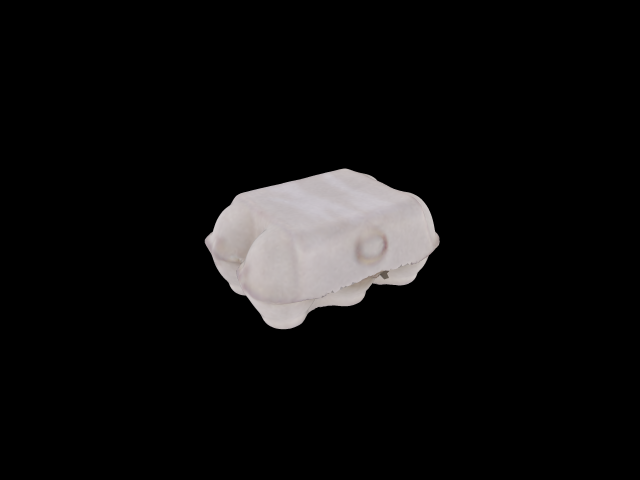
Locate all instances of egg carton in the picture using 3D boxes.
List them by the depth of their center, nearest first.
[{"bbox_3d":[0.004,0.001,0.400,0.151,0.069,0.107,-18,31,-31],"label":"egg carton"}]
